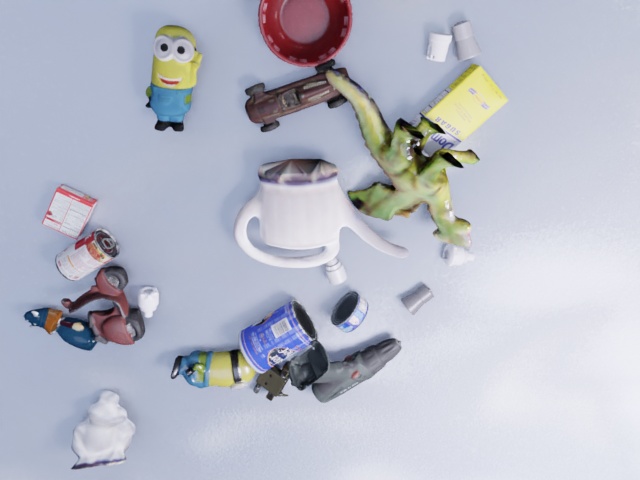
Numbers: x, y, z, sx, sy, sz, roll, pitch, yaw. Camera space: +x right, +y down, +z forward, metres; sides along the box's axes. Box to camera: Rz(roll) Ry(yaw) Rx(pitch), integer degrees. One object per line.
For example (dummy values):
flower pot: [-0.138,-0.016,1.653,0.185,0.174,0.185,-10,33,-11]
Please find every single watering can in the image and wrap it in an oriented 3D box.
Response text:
watering can: [0.003,-0.051,1.007,0.348,0.106,0.220,-1,112,-2]

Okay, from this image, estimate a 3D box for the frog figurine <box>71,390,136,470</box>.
frog figurine: [-0.498,0.429,1.185,0.137,0.121,0.161,-6,77,8]

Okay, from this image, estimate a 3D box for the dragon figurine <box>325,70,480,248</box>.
dragon figurine: [0.137,-0.123,0.973,0.410,0.125,0.238,34,130,-4]
